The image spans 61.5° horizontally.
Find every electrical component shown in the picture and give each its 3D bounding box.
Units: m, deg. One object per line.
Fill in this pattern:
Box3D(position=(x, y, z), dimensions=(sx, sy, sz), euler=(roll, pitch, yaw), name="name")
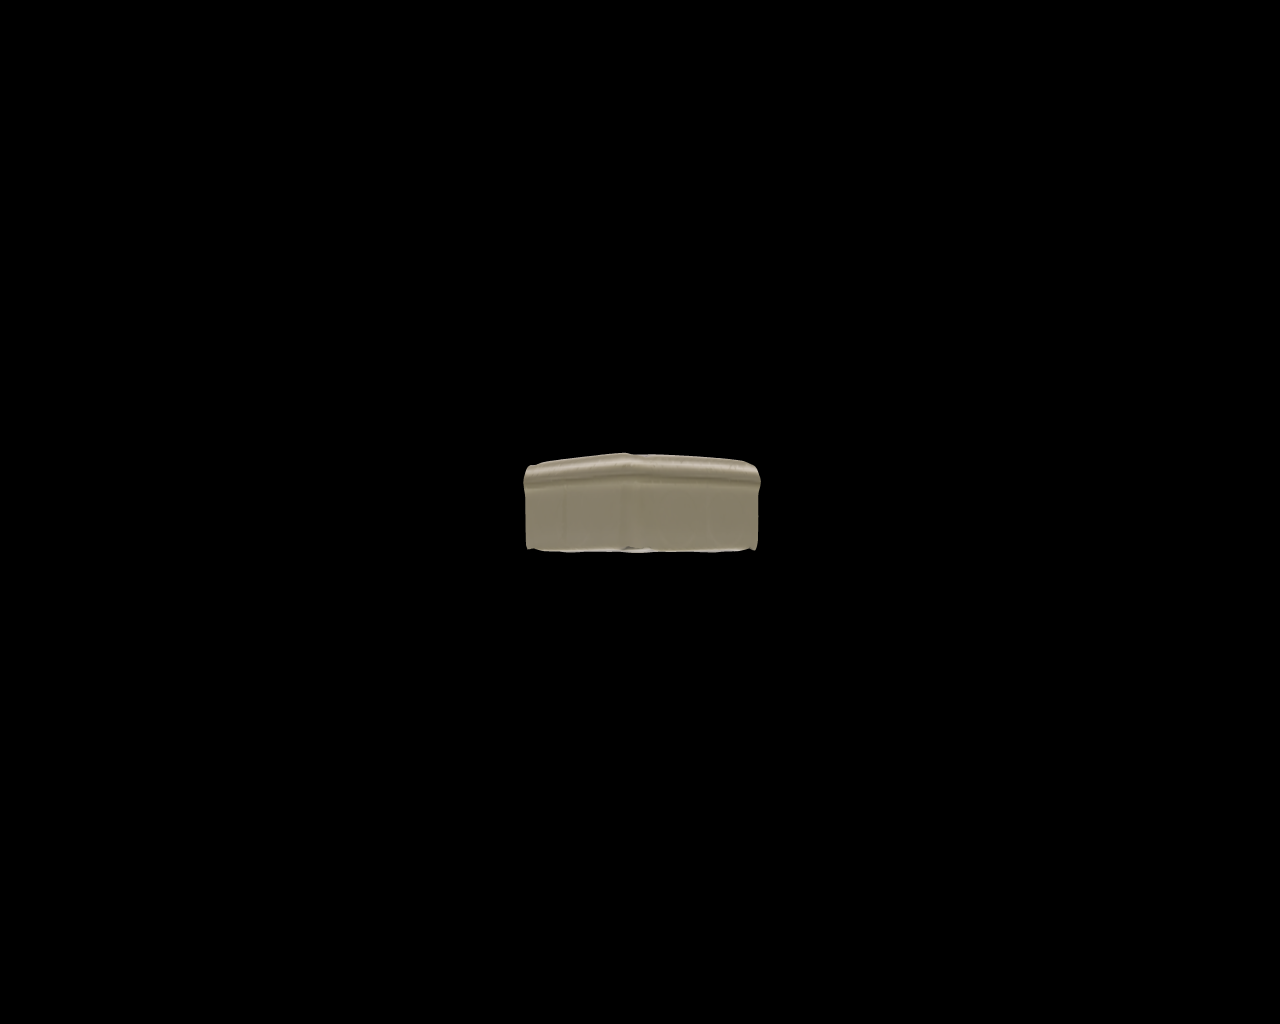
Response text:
Box3D(position=(0.001, -0.003, 0.650), dimensions=(0.109, 0.056, 0.108), euler=(2, -3, -43), name="electrical component")
